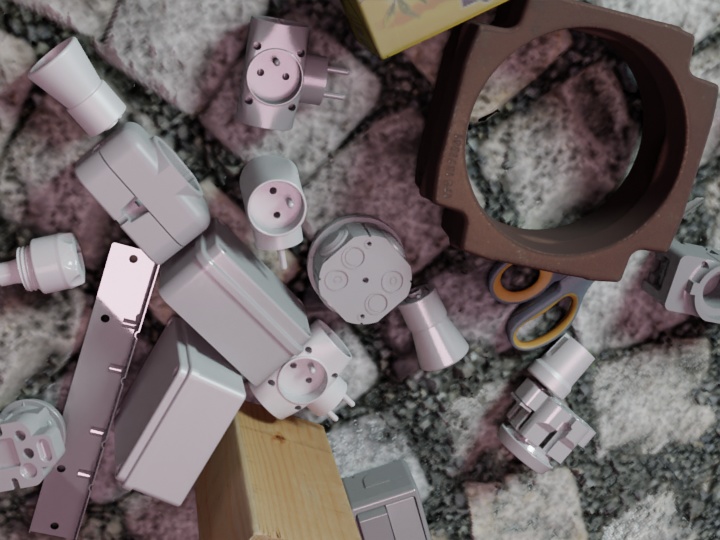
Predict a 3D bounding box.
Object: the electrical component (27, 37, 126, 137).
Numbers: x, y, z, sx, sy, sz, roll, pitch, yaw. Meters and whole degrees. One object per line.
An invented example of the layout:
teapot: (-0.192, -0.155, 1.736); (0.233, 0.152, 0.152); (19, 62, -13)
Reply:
electrical component: (-0.202, -0.129, 0.778); (0.044, 0.044, 0.065); (-37, 116, 4)

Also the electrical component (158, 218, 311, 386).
electrical component: (-0.096, 0.023, 0.831); (0.057, 0.078, 0.113); (-40, 111, 8)

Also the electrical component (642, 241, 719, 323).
electrical component: (0.297, 0.012, 0.913); (0.089, 0.055, 0.050); (10, 107, -14)

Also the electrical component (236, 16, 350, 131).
electrical component: (-0.047, -0.143, 0.799); (0.079, 0.044, 0.077); (7, 108, -13)

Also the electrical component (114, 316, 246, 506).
electrical component: (-0.142, 0.107, 0.836); (0.056, 0.108, 0.108); (27, 102, -21)

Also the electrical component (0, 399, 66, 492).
electrical component: (-0.266, 0.135, 0.843); (0.078, 0.057, 0.058); (-11, 103, 9)

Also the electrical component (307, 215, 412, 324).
electrical component: (0.000, 0.000, 0.855); (0.080, 0.051, 0.080); (-3, 110, -10)

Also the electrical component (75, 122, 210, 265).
electrical component: (-0.158, -0.060, 0.802); (0.059, 0.053, 0.095); (-38, 111, 4)

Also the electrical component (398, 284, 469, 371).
electrical component: (0.057, 0.045, 0.888); (0.044, 0.044, 0.065); (-26, 107, -1)

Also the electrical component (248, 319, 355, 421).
electrical component: (-0.037, 0.093, 0.884); (0.077, 0.044, 0.079); (-42, 112, 5)

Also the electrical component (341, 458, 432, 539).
electrical component: (0.027, 0.225, 0.934); (0.062, 0.061, 0.096); (-17, 111, -4)

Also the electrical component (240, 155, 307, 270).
electrical component: (-0.064, -0.040, 0.815); (0.043, 0.077, 0.079); (-10, 111, -7)

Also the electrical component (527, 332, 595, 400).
electrical component: (0.174, 0.082, 0.924); (0.040, 0.040, 0.046); (42, 92, -21)

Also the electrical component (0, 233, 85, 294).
electrical component: (-0.242, -0.003, 0.813); (0.062, 0.043, 0.043); (-13, 111, -5)

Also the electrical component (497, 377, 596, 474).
electrical component: (0.156, 0.138, 0.930); (0.078, 0.058, 0.057); (37, 96, -21)
